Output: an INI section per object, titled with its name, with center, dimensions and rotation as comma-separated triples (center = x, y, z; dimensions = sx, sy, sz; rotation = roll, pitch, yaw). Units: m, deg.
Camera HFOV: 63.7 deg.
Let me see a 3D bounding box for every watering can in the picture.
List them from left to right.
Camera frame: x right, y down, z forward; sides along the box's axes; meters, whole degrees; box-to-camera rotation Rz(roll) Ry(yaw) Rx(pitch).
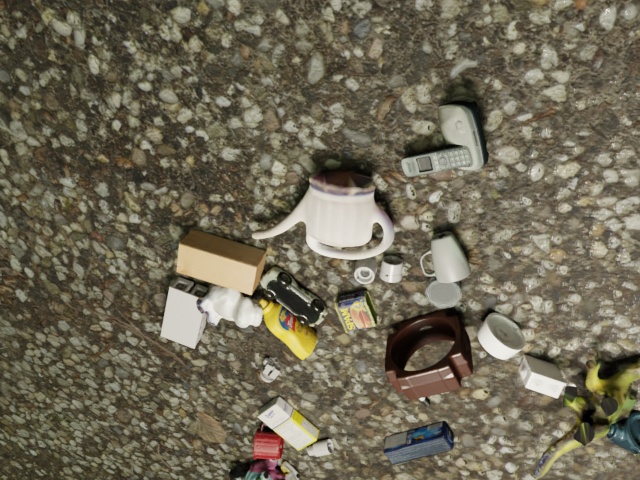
[watering can]
center = 0.004, -0.061, 1.206
dimensions = 0.348, 0.220, 0.106
rotation = 8, 28, 9

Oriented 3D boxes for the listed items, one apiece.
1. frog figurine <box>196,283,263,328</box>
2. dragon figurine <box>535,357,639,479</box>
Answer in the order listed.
[frog figurine]
center = -0.226, 0.169, 1.369
dimensions = 0.159, 0.135, 0.125
rotation = -4, 30, 14
[dragon figurine]
center = 0.695, 0.423, 1.255
dimensions = 0.241, 0.405, 0.124
rotation = 17, 21, -32
